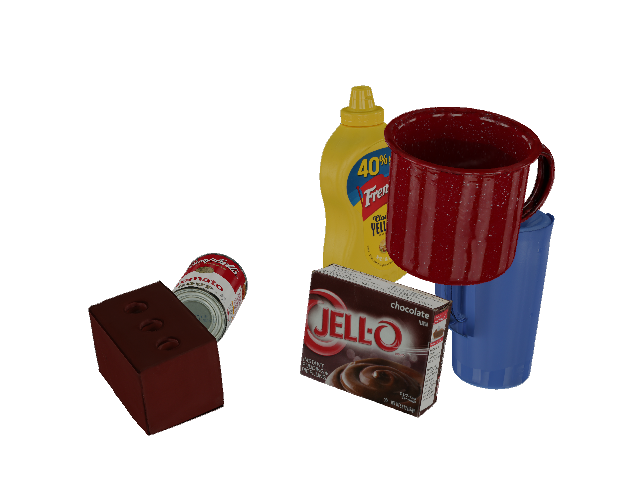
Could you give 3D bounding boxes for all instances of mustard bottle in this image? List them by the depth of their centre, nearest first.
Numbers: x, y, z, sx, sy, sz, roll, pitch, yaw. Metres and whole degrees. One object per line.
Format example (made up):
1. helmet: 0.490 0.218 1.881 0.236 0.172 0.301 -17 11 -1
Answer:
1. mustard bottle: 0.042 -0.051 1.018 0.096 0.192 0.058 -18 23 -38

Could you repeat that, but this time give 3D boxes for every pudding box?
1. pudding box: 0.042 0.076 0.838 0.114 0.090 0.039 16 20 27

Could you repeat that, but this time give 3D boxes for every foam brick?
1. foam brick: -0.101 0.071 0.656 0.052 0.051 0.078 -20 37 -28

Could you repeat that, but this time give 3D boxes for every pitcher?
1. pitcher: 0.229 0.075 1.435 0.149 0.243 0.145 4 21 8

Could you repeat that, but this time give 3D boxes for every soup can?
1. soup can: -0.117 0.061 1.085 0.068 0.068 0.102 0 18 8

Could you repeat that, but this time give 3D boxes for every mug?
1. mug: 0.093 -0.029 0.654 0.117 0.081 0.093 -14 34 -26
